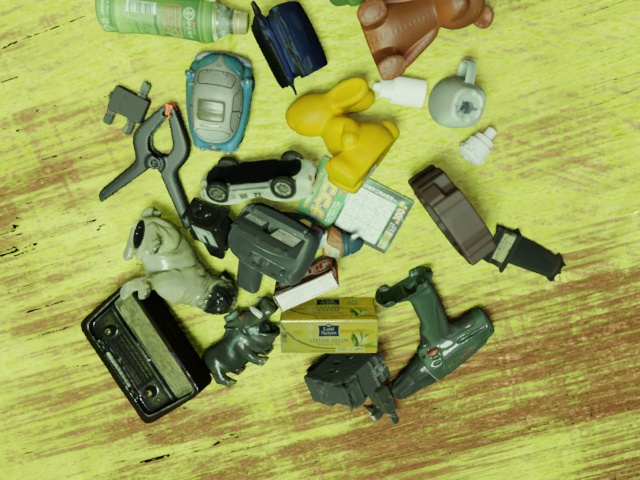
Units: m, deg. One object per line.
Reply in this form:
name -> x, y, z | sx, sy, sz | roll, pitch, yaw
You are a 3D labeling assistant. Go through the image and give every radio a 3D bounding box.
radio -> -0.310, 0.198, 0.957 | 0.131, 0.073, 0.229 | -35, 86, 11

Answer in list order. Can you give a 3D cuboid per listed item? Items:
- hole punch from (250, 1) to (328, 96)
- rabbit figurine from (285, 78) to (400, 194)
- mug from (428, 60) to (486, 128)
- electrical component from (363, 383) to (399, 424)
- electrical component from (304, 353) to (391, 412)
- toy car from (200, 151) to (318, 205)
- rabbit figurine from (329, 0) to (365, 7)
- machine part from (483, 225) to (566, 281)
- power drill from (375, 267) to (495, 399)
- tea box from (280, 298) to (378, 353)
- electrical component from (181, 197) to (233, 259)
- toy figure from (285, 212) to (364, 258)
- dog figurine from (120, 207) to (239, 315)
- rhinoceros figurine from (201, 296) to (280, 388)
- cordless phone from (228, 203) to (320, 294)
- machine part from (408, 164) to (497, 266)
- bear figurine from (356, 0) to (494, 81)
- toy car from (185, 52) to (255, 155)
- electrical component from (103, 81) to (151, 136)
hole punch -> -0.042, -0.297, 0.812 | 0.092, 0.116, 0.142 | -25, 107, -1
rabbit figurine -> 0.028, -0.178, 0.849 | 0.173, 0.122, 0.162 | 35, 100, 11
mug -> 0.223, -0.223, 0.836 | 0.081, 0.107, 0.109 | 15, 109, -7
electrical component -> 0.105, 0.301, 1.027 | 0.045, 0.078, 0.102 | -30, 113, -15
electrical component -> 0.040, 0.244, 0.971 | 0.134, 0.115, 0.058 | -1, 113, 46
toy car -> -0.102, -0.098, 0.873 | 0.202, 0.073, 0.056 | -3, 140, 19
rabbit figurine -> 0.049, -0.420, 0.772 | 0.170, 0.121, 0.159 | 2, 112, -16
machine part -> 0.364, 0.028, 0.954 | 0.139, 0.039, 0.084 | 19, 98, -4
power drill -> 0.184, 0.166, 0.975 | 0.232, 0.086, 0.207 | -33, 101, 8
tea box -> 0.015, 0.151, 0.960 | 0.170, 0.098, 0.068 | -2, 108, -1
electrical component -> -0.180, -0.015, 0.918 | 0.075, 0.119, 0.048 | 18, 65, 20
toy figure -> -0.002, -0.004, 0.930 | 0.154, 0.064, 0.057 | 19, 91, -1
dog figurine -> -0.228, 0.040, 0.930 | 0.190, 0.121, 0.172 | 10, 89, -40
rhinoceros figurine -> -0.139, 0.182, 0.987 | 0.112, 0.073, 0.190 | 45, 107, 0
cordless phone -> -0.087, 0.042, 0.905 | 0.147, 0.089, 0.184 | 27, 132, 16
machine part -> 0.212, -0.043, 0.864 | 0.056, 0.179, 0.179 | -37, 104, 8
bear figurine -> 0.161, -0.328, 0.794 | 0.196, 0.132, 0.120 | -18, 112, 12
toy car -> -0.165, -0.212, 0.842 | 0.109, 0.103, 0.161 | 10, 106, -2
electrical component -> -0.315, -0.222, 0.879 | 0.063, 0.021, 0.094 | 28, 106, -8
